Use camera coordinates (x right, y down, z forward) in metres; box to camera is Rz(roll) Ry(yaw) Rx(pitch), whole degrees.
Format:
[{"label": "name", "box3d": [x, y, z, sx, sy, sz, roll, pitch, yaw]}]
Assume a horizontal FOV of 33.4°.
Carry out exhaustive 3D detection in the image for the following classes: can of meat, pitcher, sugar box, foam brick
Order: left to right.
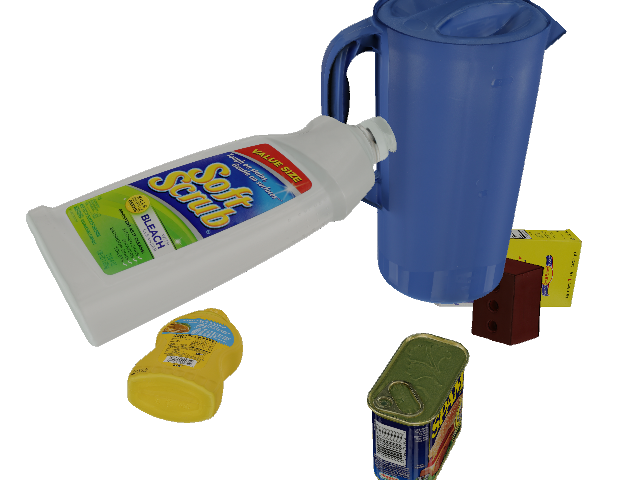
[{"label": "can of meat", "box3d": [0.079, 0.140, 0.862, 0.057, 0.084, 0.102, 14, 39, 23]}, {"label": "pitcher", "box3d": [0.093, -0.073, 0.852, 0.149, 0.243, 0.144, 18, 36, 26]}, {"label": "sugar box", "box3d": [0.226, 0.034, 1.314, 0.176, 0.093, 0.048, -1, 21, -11]}, {"label": "foam brick", "box3d": [0.193, 0.062, 1.102, 0.051, 0.078, 0.053, -14, 20, -43]}]

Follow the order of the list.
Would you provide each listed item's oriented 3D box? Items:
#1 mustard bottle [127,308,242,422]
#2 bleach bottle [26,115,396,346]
[{"label": "mustard bottle", "box3d": [-0.137, 0.125, 1.171, 0.096, 0.058, 0.191, 8, 24, 8]}, {"label": "bleach bottle", "box3d": [-0.065, -0.027, 0.734, 0.250, 0.103, 0.068, -27, -31, -14]}]
